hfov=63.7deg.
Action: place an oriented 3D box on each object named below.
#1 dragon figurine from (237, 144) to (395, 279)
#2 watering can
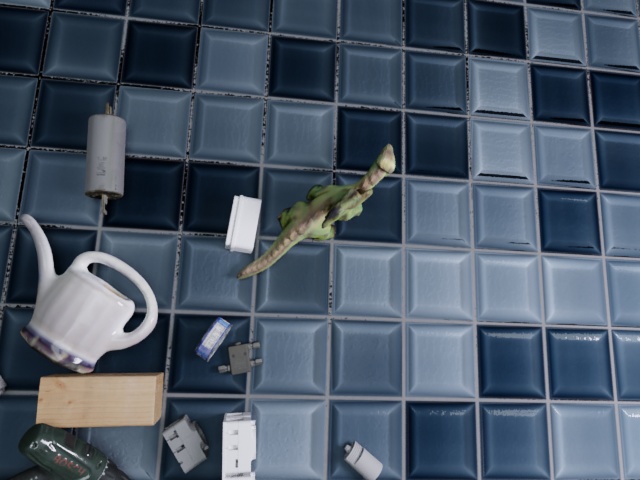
[{"bbox_3d":[0.003,-0.053,1.050,0.414,0.241,0.122,-42,93,-16],"label":"dragon figurine"},{"bbox_3d":[-0.493,0.113,1.009,0.348,0.103,0.227,31,75,3],"label":"watering can"}]
